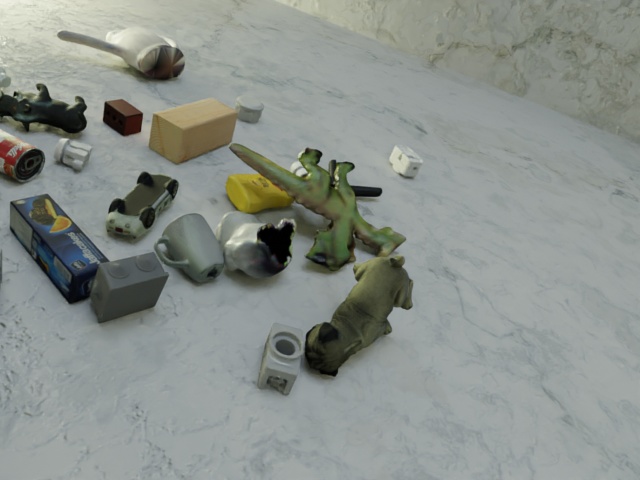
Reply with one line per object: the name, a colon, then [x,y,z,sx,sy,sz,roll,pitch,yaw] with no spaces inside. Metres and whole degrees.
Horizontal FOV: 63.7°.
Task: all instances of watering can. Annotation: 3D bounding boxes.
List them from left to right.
watering can: [-0.539,-0.545,1.479,0.227,0.102,0.351,38,36,23]

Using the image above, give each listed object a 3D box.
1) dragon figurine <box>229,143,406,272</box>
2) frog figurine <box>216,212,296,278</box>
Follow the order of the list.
dragon figurine: [0.003,-0.053,1.056,0.409,0.120,0.248,12,49,-29]
frog figurine: [-0.132,0.008,0.946,0.159,0.121,0.140,-2,28,34]
